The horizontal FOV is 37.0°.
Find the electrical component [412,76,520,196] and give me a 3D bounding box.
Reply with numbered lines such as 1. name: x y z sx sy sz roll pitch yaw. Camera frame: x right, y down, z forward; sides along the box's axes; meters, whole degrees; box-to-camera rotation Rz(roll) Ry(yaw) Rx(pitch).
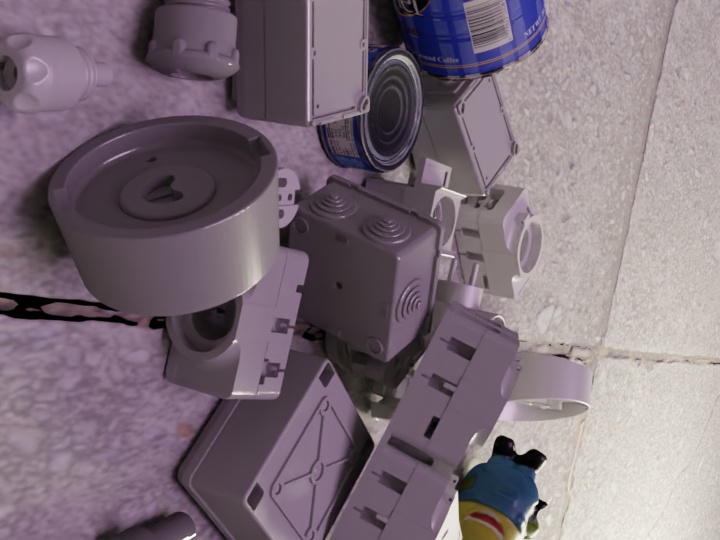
1. electrical component: 0.069 -0.110 0.801 0.061 0.061 0.096 -52 133 -36

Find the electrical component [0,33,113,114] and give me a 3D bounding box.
1. electrical component: -0.137 -0.089 0.487 0.061 0.035 0.035 -16 114 -59

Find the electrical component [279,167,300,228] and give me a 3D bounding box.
1. electrical component: -0.063 -0.044 0.614 0.040 0.046 0.040 -28 124 -52

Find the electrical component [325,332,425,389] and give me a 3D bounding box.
1. electrical component: 0.009 0.050 0.758 0.066 0.055 0.048 -47 138 -41

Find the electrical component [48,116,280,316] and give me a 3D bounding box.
1. electrical component: -0.090 -0.022 0.522 0.108 0.108 0.060 -47 143 -41

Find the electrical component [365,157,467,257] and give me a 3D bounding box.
1. electrical component: 0.034 -0.038 0.760 0.042 0.064 0.081 11 91 -61

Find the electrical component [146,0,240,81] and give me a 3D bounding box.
1. electrical component: -0.084 -0.130 0.551 0.048 0.048 0.062 3 91 -59

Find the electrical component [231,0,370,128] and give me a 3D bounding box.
1. electrical component: -0.035 -0.134 0.612 0.062 0.061 0.096 -26 122 -53

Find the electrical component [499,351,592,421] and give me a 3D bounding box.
1. electrical component: 0.167 0.112 1.006 0.099 0.099 0.064 34 65 -58

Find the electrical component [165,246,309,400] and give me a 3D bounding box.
1. electrical component: -0.073 0.026 0.618 0.056 0.050 0.089 13 90 -60

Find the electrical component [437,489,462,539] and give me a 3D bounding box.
1. electrical component: 0.046 0.212 0.872 0.061 0.061 0.096 -50 139 -39

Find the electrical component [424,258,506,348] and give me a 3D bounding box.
1. electrical component: 0.074 0.031 0.838 0.044 0.077 0.079 15 87 -59

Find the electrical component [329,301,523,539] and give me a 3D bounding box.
1. electrical component: 0.047 0.120 0.735 0.186 0.060 0.105 -63 174 5

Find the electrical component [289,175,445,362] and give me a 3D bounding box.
1. electrical component: 0.000 0.000 0.681 0.048 0.100 0.099 -36 142 -43

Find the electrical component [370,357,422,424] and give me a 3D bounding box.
1. electrical component: 0.041 0.093 0.825 0.078 0.058 0.057 36 67 -57

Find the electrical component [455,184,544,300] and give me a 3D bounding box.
1. electrical component: 0.120 -0.024 0.914 0.050 0.056 0.089 -52 141 -37

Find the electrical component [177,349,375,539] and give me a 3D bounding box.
1. electrical component: -0.049 0.121 0.686 0.108 0.056 0.108 -59 145 -29
